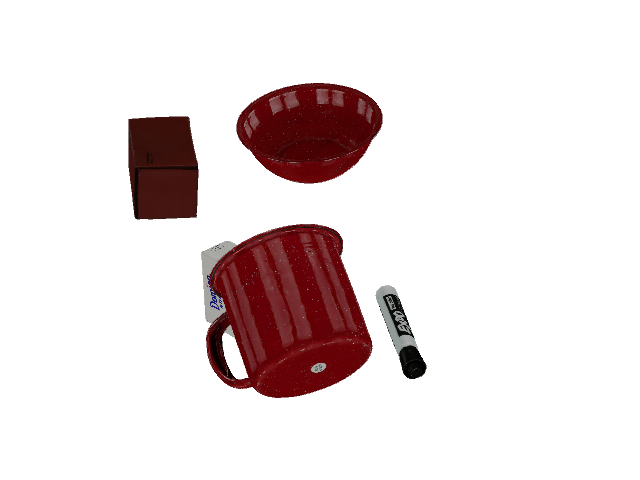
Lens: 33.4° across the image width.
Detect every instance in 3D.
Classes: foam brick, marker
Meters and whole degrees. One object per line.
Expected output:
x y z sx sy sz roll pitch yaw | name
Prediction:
-0.131 -0.061 0.883 0.053 0.051 0.078 -2 38 -12 | foam brick
0.065 0.074 0.872 0.020 0.020 0.121 0 28 -9 | marker

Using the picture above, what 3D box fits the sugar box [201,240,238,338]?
-0.050 0.074 1.109 0.048 0.093 0.176 -26 41 -36 | sugar box

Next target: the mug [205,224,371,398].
-0.026 0.054 0.691 0.117 0.081 0.093 -31 -29 20 | mug

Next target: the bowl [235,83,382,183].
-0.011 -0.111 1.186 0.162 0.055 0.162 -3 38 2 | bowl
